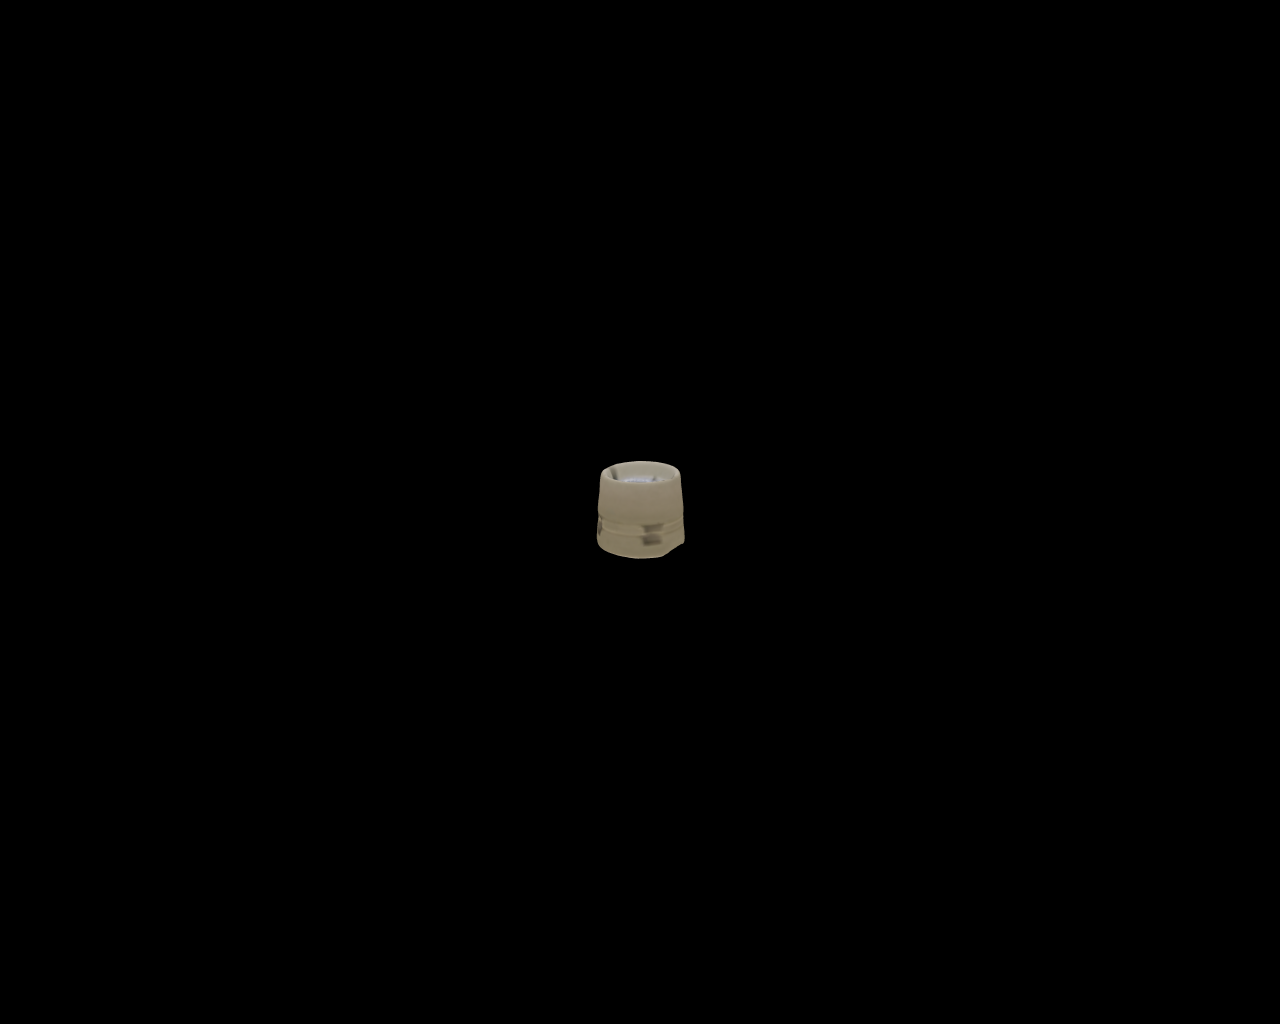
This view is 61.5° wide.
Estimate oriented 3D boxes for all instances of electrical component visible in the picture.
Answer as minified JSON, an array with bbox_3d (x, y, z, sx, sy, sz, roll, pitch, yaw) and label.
[{"bbox_3d":[0.001,-0.003,0.650,0.055,0.047,0.055,0,19,0],"label":"electrical component"}]
